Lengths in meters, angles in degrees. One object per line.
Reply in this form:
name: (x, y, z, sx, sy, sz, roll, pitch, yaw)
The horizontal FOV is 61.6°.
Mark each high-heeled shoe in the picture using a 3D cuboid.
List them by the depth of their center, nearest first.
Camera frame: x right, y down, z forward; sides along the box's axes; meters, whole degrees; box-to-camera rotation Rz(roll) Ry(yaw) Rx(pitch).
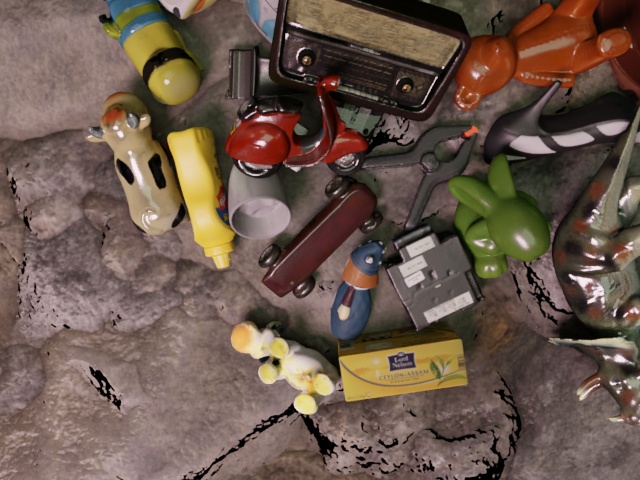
high-heeled shoe: (0.356, -0.136, 0.751, 0.249, 0.086, 0.145, 14, 133, -19)

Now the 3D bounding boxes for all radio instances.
radio: (0.053, -0.238, 0.666, 0.230, 0.073, 0.131, 14, 134, -9)

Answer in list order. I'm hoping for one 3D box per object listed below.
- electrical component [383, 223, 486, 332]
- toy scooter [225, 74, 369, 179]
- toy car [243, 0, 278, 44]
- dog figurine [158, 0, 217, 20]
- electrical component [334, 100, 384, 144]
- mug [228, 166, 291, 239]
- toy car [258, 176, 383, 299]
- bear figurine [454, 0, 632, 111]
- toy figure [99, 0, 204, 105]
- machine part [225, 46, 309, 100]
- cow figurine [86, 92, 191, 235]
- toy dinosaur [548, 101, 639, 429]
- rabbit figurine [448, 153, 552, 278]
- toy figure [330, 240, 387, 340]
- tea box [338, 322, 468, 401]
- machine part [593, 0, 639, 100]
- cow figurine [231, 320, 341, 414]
electrical component: (0.158, 0.047, 0.771, 0.115, 0.058, 0.134, -24, 96, 1)
toy scooter: (-0.028, -0.143, 0.666, 0.184, 0.075, 0.135, 0, 137, -2)
toy car: (-0.023, -0.333, 0.702, 0.161, 0.103, 0.109, -39, 96, 7)
dog figurine: (-0.118, -0.407, 0.699, 0.108, 0.191, 0.219, 47, 61, -2)
electrical component: (0.051, -0.178, 0.748, 0.075, 0.048, 0.119, 27, 98, -4)
mug: (-0.082, -0.060, 0.742, 0.081, 0.109, 0.107, -19, 53, 9)
toy car: (-0.002, -0.002, 0.768, 0.202, 0.053, 0.089, -45, 115, 7)
bear figurine: (0.267, -0.252, 0.700, 0.196, 0.132, 0.120, -12, 84, -4)
toy figure: (-0.229, -0.263, 0.718, 0.082, 0.089, 0.180, -28, 98, 11)
machine part: (-0.061, -0.227, 0.748, 0.139, 0.039, 0.084, 6, 92, 1)
cow figurine: (-0.241, -0.100, 0.720, 0.085, 0.127, 0.194, -16, 99, -1)
toy dinosaur: (0.387, 0.039, 0.726, 0.192, 0.131, 0.404, -16, 93, 19)
rabbit figurine: (0.247, -0.032, 0.703, 0.121, 0.170, 0.159, -28, 97, 3)
toy figure: (0.053, 0.068, 0.763, 0.058, 0.064, 0.154, 13, 108, -3)
tea box: (0.113, 0.171, 0.767, 0.170, 0.098, 0.068, -8, 96, 3)
machine part: (0.438, -0.274, 0.656, 0.087, 0.201, 0.201, -27, 96, 1)
cow figurine: (-0.045, 0.169, 0.778, 0.167, 0.098, 0.068, 36, 102, 15)
